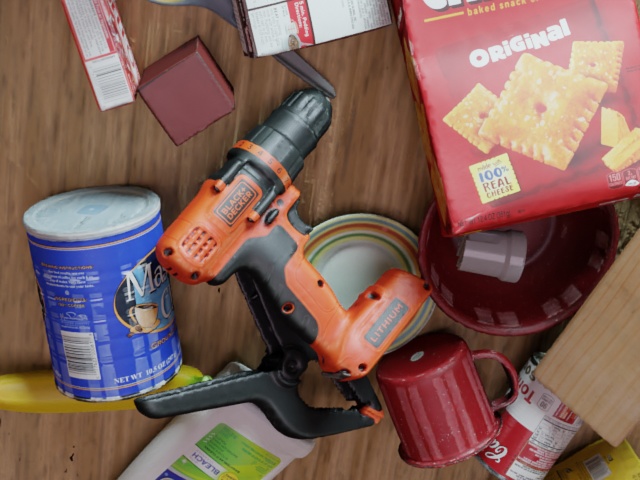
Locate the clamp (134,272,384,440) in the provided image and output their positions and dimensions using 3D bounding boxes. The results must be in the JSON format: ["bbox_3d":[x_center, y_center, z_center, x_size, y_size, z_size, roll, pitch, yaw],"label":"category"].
[{"bbox_3d":[-0.031,0.090,0.853,0.209,0.036,0.164,25,76,-28],"label":"clamp"}]

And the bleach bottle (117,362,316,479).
[{"bbox_3d":[-0.122,0.223,0.926,0.102,0.068,0.251,38,106,-18],"label":"bleach bottle"}]

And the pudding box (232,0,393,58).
[{"bbox_3d":[-0.009,-0.188,0.778,0.113,0.039,0.090,-17,110,-13],"label":"pudding box"}]

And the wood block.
[{"bbox_3d":[0.263,0.052,0.820,0.090,0.090,0.206,43,134,20],"label":"wood block"}]

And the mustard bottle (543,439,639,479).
[{"bbox_3d":[0.199,0.246,0.943,0.191,0.096,0.058,-27,113,5],"label":"mustard bottle"}]

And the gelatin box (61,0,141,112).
[{"bbox_3d":[-0.157,-0.145,0.772,0.030,0.073,0.089,-16,111,0],"label":"gelatin box"}]

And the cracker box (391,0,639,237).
[{"bbox_3d":[0.148,-0.122,0.772,0.164,0.072,0.214,-12,90,-1],"label":"cracker box"}]

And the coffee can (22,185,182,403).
[{"bbox_3d":[-0.166,0.040,0.827,0.103,0.103,0.140,-6,112,-3],"label":"coffee can"}]

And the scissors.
[{"bbox_3d":[-0.058,-0.188,0.795,0.201,0.016,0.096,23,107,-14],"label":"scissors"}]

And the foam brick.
[{"bbox_3d":[-0.097,-0.112,0.788,0.053,0.078,0.051,-31,109,7],"label":"foam brick"}]

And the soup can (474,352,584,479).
[{"bbox_3d":[0.186,0.157,0.923,0.068,0.068,0.102,26,106,-14],"label":"soup can"}]

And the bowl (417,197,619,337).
[{"bbox_3d":[0.154,-0.005,0.863,0.162,0.055,0.162,-2,111,-4],"label":"bowl"}]

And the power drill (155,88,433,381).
[{"bbox_3d":[-0.005,0.001,0.815,0.187,0.057,0.184,43,74,-10],"label":"power drill"}]

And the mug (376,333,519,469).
[{"bbox_3d":[0.108,0.127,0.892,0.117,0.093,0.081,-18,107,11],"label":"mug"}]

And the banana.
[{"bbox_3d":[-0.180,0.120,0.880,0.198,0.069,0.037,-5,70,4],"label":"banana"}]
